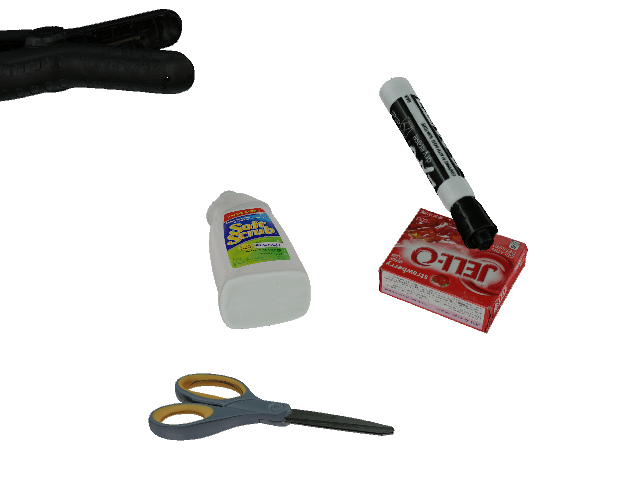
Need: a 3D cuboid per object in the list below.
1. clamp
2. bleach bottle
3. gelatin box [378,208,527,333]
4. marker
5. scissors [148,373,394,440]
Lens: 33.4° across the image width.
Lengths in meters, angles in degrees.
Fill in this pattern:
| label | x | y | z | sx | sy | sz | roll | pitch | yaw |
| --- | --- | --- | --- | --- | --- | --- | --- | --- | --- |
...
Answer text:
| label | x | y | z | sx | sy | sz | roll | pitch | yaw |
| --- | --- | --- | --- | --- | --- | --- | --- | --- | --- |
| clamp | -0.160 | -0.115 | 0.661 | 0.171 | 0.039 | 0.120 | -1 | 21 | -1 |
| bleach bottle | -0.089 | 0.007 | 1.221 | 0.102 | 0.068 | 0.251 | -7 | 28 | -14 |
| gelatin box | 0.098 | 0.020 | 0.787 | 0.089 | 0.030 | 0.073 | 20 | 49 | 20 |
| marker | 0.064 | -0.042 | 0.582 | 0.020 | 0.121 | 0.020 | -17 | -35 | -13 |
| scissors | -0.051 | 0.140 | 0.819 | 0.202 | 0.016 | 0.096 | 11 | 28 | 41 |
